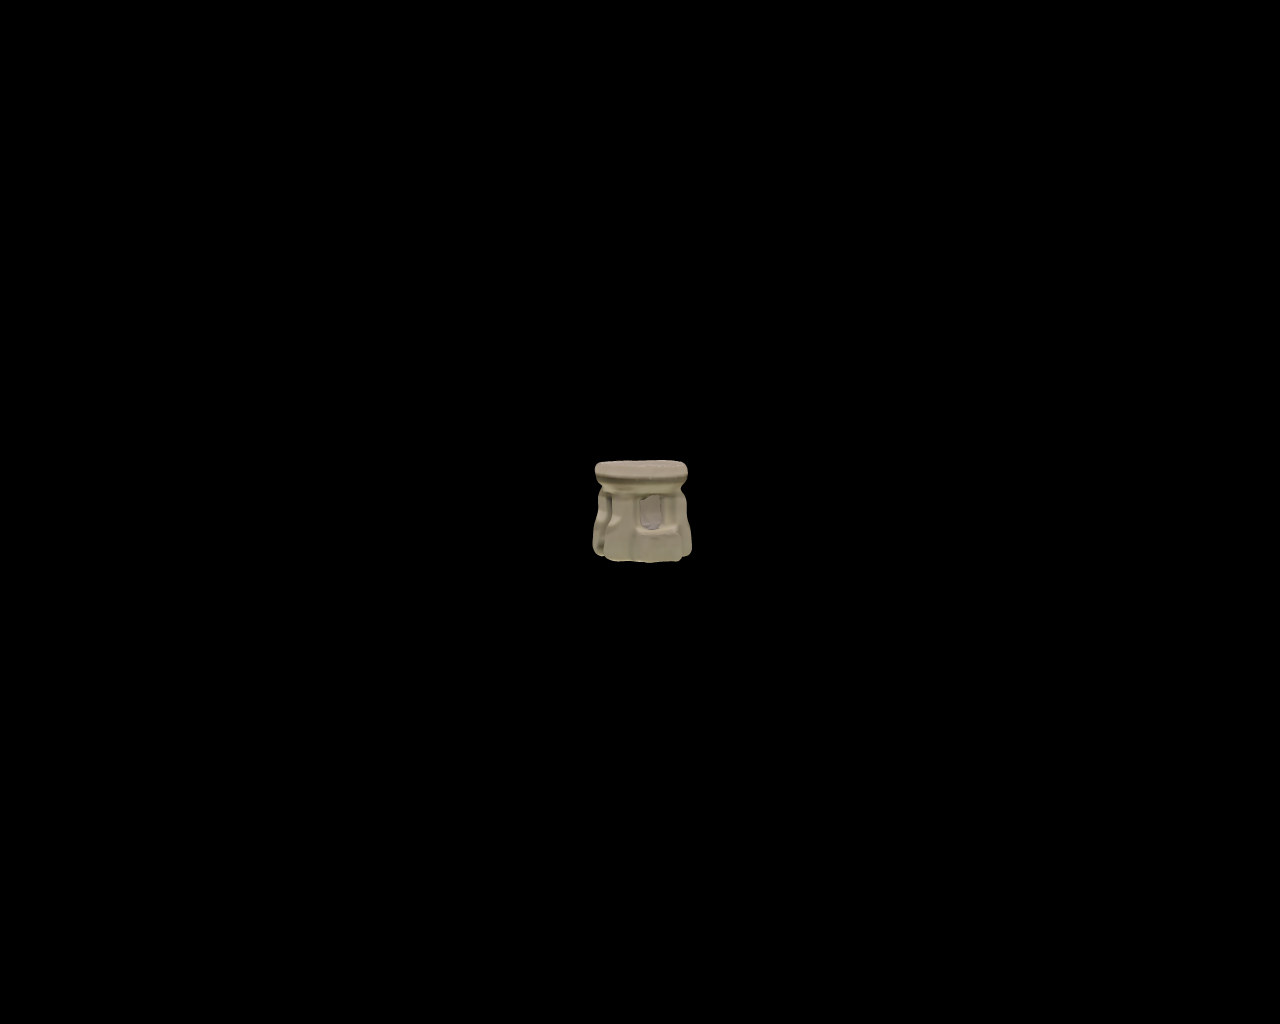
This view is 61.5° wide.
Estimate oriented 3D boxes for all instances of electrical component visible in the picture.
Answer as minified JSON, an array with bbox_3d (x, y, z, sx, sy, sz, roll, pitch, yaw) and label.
[{"bbox_3d":[0.001,-0.003,0.650,0.058,0.057,0.078,-3,8,-19],"label":"electrical component"}]
